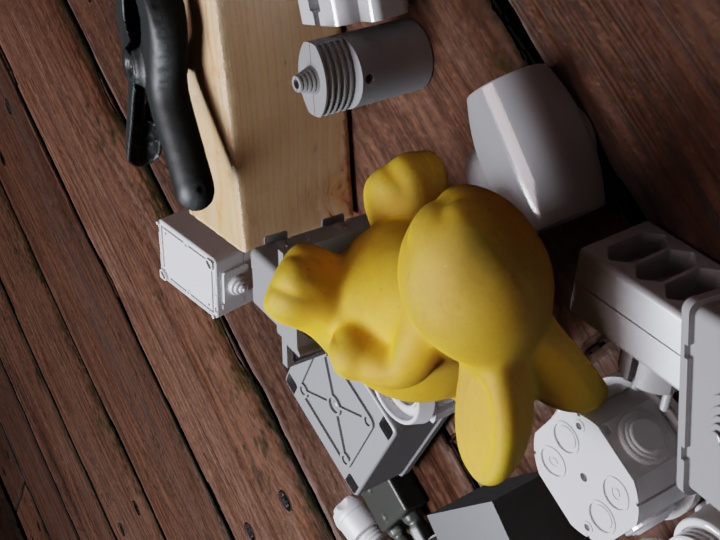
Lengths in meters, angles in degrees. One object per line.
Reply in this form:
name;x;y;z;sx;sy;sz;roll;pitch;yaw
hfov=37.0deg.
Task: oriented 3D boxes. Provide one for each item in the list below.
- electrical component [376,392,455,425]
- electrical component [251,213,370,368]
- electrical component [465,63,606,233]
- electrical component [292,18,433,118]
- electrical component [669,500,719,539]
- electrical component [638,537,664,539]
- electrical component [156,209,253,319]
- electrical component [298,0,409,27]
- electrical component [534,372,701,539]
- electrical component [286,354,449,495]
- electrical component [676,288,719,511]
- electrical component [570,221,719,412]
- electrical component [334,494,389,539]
electrical component;0.044;0.064;0.682;0.078;0.057;0.058;46;143;35
electrical component;0.000;0.000;0.650;0.063;0.121;0.078;40;139;45
electrical component;0.081;-0.056;0.557;0.079;0.044;0.077;-29;82;61
electrical component;-0.003;-0.116;0.623;0.043;0.081;0.043;37;137;44
electrical component;0.167;0.138;0.516;0.048;0.062;0.048;37;138;44
electrical component;0.152;0.176;0.584;0.045;0.045;0.055;56;149;23
electrical component;-0.120;-0.008;0.916;0.096;0.061;0.061;34;135;35
electrical component;-0.008;-0.175;0.619;0.078;0.058;0.057;22;129;53
electrical component;0.134;0.098;0.558;0.080;0.051;0.080;37;138;44
electrical component;0.004;0.086;0.763;0.108;0.056;0.108;56;148;22
electrical component;0.174;0.048;0.414;0.048;0.100;0.099;-137;37;-59
electrical component;0.143;0.033;0.506;0.083;0.047;0.075;40;140;41
electrical component;0.007;0.209;0.859;0.061;0.035;0.035;49;145;28
